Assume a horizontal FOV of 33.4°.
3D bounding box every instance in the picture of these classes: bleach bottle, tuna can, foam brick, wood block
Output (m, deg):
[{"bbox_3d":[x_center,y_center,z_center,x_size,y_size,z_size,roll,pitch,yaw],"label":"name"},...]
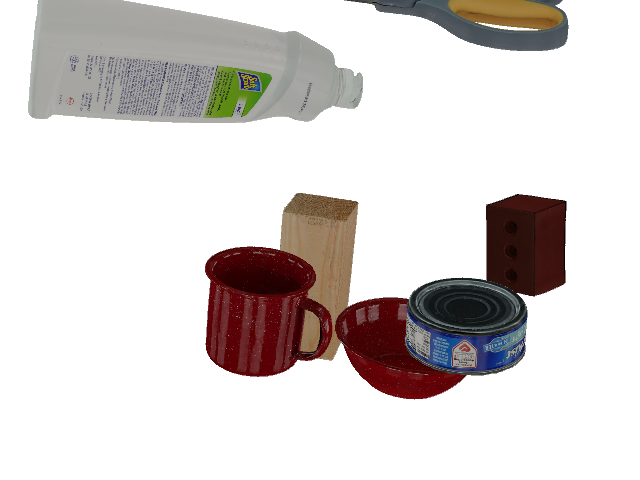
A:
[{"bbox_3d":[-0.093,-0.127,0.824,0.250,0.068,0.103,6,-33,-15],"label":"bleach bottle"},{"bbox_3d":[0.103,0.059,0.755,0.086,0.034,0.086,0,25,0],"label":"tuna can"},{"bbox_3d":[0.181,0.003,0.938,0.053,0.078,0.051,12,22,42],"label":"foam brick"},{"bbox_3d":[-0.008,0.049,1.483,0.090,0.206,0.090,9,22,10],"label":"wood block"}]

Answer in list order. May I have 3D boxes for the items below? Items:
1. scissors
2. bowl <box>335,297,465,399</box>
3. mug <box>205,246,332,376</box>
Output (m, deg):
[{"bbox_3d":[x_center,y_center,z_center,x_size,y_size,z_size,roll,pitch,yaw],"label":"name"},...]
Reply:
[{"bbox_3d":[0.059,-0.153,0.645,0.202,0.016,0.096,20,44,25],"label":"scissors"},{"bbox_3d":[0.093,0.121,1.131,0.162,0.055,0.162,5,24,-3],"label":"bowl"},{"bbox_3d":[-0.043,0.064,0.897,0.117,0.081,0.093,17,26,20],"label":"mug"}]
